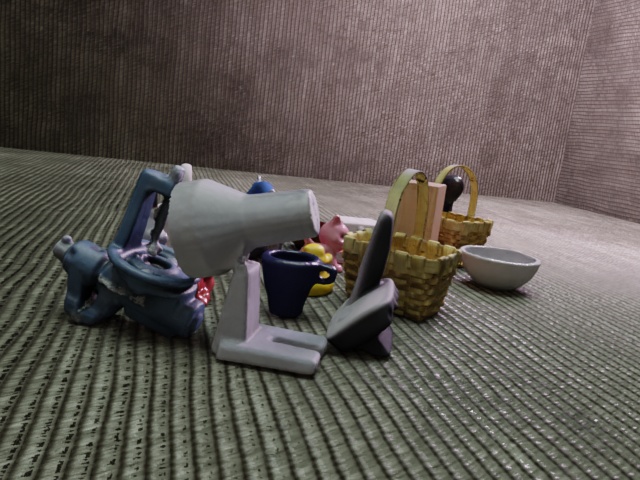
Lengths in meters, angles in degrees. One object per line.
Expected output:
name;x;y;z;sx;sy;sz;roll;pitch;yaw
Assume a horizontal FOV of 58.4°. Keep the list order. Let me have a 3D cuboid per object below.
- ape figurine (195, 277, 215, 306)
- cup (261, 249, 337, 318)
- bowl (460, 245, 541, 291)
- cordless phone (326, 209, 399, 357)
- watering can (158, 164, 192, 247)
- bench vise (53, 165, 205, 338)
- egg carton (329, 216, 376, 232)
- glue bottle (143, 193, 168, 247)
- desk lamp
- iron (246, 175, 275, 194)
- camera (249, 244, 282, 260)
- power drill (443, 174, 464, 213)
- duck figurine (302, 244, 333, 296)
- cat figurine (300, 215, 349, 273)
ape figurine;-0.192;0.048;0.887;0.075;0.092;0.078;14;13;30
cup;-0.034;0.071;0.866;0.117;0.095;0.092;10;12;14
bowl;0.373;0.064;1.207;0.167;0.075;0.167;7;11;-1
cordless phone;0.067;0.053;0.785;0.094;0.185;0.147;8;11;3
watering can;-0.238;-0.040;1.036;0.173;0.194;0.100;-1;14;-34
bench vise;-0.244;0.008;0.724;0.207;0.220;0.121;6;11;-6
egg carton;0.091;-0.018;1.454;0.150;0.069;0.107;5;11;-11
glue bottle;-0.246;0.011;0.828;0.077;0.173;0.037;17;15;40
desk lamp;-0.084;0.035;0.705;0.203;0.213;0.118;9;11;7
iron;-0.136;-0.079;1.432;0.119;0.141;0.257;3;12;-20
camera;-0.153;-0.015;1.201;0.143;0.101;0.137;8;11;2
power drill;0.341;-0.077;1.548;0.075;0.208;0.229;8;11;2
duck figurine;-0.019;0.049;1.007;0.105;0.086;0.077;-2;15;-40
cat figurine;0.011;0.004;1.167;0.128;0.118;0.067;-3;15;-42
